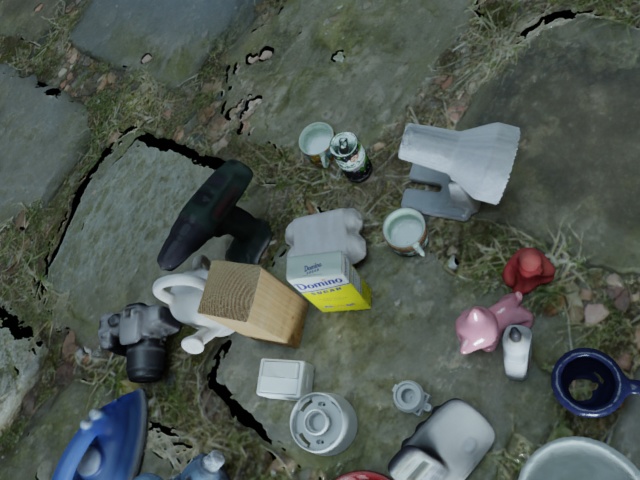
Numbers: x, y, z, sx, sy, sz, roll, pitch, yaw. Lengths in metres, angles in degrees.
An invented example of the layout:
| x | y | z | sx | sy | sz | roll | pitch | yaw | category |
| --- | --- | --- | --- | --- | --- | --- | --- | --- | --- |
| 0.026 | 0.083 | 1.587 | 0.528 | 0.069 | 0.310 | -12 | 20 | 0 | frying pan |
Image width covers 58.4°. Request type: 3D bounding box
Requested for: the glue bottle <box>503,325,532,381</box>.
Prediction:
| x | y | z | sx | sy | sz | roll | pitch | yaw | category |
| --- | --- | --- | --- | --- | --- | --- | --- | --- | --- |
| 0.278 | 0.150 | 0.810 | 0.037 | 0.173 | 0.078 | 3 | 70 | 22 | glue bottle |

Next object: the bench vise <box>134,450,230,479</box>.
| x | y | z | sx | sy | sz | roll | pitch | yaw | category |
| --- | --- | --- | --- | --- | --- | --- | --- | --- | --- |
| -0.253 | 0.393 | 0.886 | 0.121 | 0.220 | 0.207 | 30 | 82 | 28 | bench vise |

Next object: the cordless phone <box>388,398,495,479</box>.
| x | y | z | sx | sy | sz | roll | pitch | yaw | category |
| --- | --- | --- | --- | --- | --- | --- | --- | --- | --- |
| 0.163 | 0.286 | 0.791 | 0.094 | 0.185 | 0.147 | 38 | 86 | 29 | cordless phone |

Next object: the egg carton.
| x | y | z | sx | sy | sz | roll | pitch | yaw | category |
| --- | --- | --- | --- | --- | --- | --- | --- | --- | --- |
| 0.009 | 0.004 | 1.030 | 0.150 | 0.070 | 0.107 | -13 | 65 | 16 | egg carton |

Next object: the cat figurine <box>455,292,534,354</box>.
| x | y | z | sx | sy | sz | roll | pitch | yaw | category |
| --- | --- | --- | --- | --- | --- | --- | --- | --- | --- |
| 0.255 | 0.121 | 0.862 | 0.128 | 0.118 | 0.067 | -36 | 61 | 4 | cat figurine |

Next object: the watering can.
| x | y | z | sx | sy | sz | roll | pitch | yaw | category |
| --- | --- | --- | --- | --- | --- | --- | --- | --- | --- |
| -0.211 | 0.108 | 1.000 | 0.101 | 0.194 | 0.172 | -32 | 62 | 6 | watering can |

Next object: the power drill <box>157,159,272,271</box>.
| x | y | z | sx | sy | sz | roll | pitch | yaw | category |
| --- | --- | --- | --- | --- | --- | --- | --- | --- | --- |
| -0.175 | -0.019 | 1.029 | 0.075 | 0.209 | 0.230 | 21 | 78 | 27 | power drill |

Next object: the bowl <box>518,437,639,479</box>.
| x | y | z | sx | sy | sz | roll | pitch | yaw | category |
| --- | --- | --- | --- | --- | --- | --- | --- | --- | --- |
| 0.347 | 0.351 | 0.759 | 0.167 | 0.075 | 0.167 | -7 | 67 | 18 | bowl |

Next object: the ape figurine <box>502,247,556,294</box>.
| x | y | z | sx | sy | sz | roll | pitch | yaw | category |
| --- | --- | --- | --- | --- | --- | --- | --- | --- | --- |
| 0.322 | 0.042 | 0.884 | 0.077 | 0.092 | 0.076 | 8 | 72 | 23 | ape figurine |

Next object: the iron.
| x | y | z | sx | sy | sz | roll | pitch | yaw | category |
| --- | --- | --- | --- | --- | --- | --- | --- | --- | --- |
| -0.395 | 0.376 | 0.991 | 0.118 | 0.142 | 0.258 | 10 | 73 | 24 | iron |

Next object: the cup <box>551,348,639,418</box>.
| x | y | z | sx | sy | sz | roll | pitch | yaw | category |
| --- | --- | --- | --- | --- | --- | --- | --- | --- | --- |
| 0.383 | 0.204 | 0.794 | 0.117 | 0.095 | 0.092 | 0 | 69 | 21 | cup |

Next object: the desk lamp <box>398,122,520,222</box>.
| x | y | z | sx | sy | sz | roll | pitch | yaw | category |
| --- | --- | --- | --- | --- | --- | --- | --- | --- | --- |
| 0.215 | -0.111 | 0.916 | 0.202 | 0.214 | 0.118 | 11 | 73 | 24 | desk lamp |

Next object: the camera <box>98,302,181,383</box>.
| x | y | z | sx | sy | sz | roll | pitch | yaw | category |
| --- | --- | --- | --- | --- | --- | --- | --- | --- | --- |
| -0.344 | 0.195 | 1.068 | 0.143 | 0.101 | 0.137 | -13 | 65 | 15 | camera |
